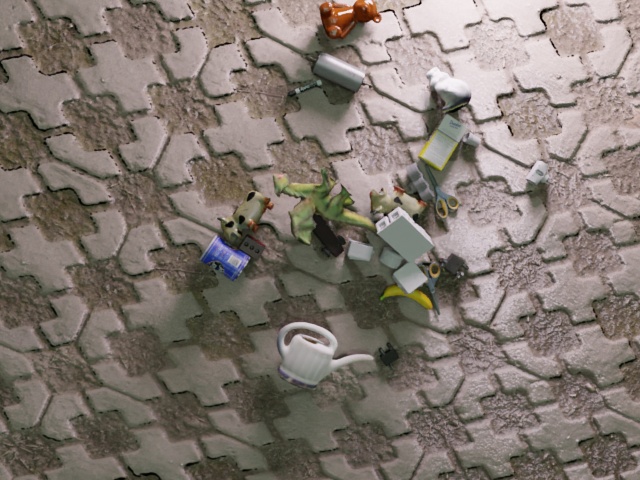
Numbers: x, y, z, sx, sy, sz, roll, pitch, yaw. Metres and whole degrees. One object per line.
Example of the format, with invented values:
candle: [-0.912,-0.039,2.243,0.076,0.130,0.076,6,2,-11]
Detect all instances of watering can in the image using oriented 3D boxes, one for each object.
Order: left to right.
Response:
watering can: [-0.003,0.426,1.808,0.347,0.105,0.223,26,95,-7]

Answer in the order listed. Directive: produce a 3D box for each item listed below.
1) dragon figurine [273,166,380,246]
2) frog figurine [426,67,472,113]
dragon figurine: [0.005,-0.087,1.724,0.244,0.122,0.408,-44,99,-7]
frog figurine: [0.436,-0.516,1.735,0.139,0.121,0.159,-20,90,-34]
